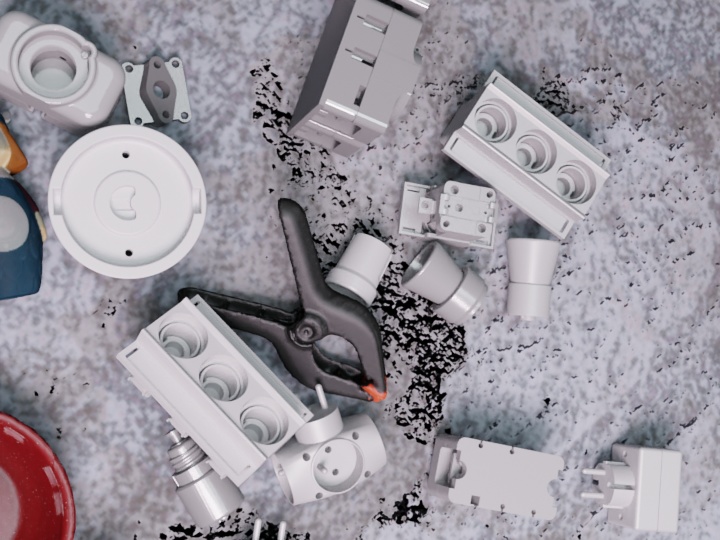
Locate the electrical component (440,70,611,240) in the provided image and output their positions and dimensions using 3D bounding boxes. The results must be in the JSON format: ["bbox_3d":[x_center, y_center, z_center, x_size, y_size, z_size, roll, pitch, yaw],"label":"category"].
[{"bbox_3d":[0.129,-0.090,0.864,0.121,0.063,0.078,35,77,-11],"label":"electrical component"}]

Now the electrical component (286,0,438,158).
[{"bbox_3d":[0.014,-0.186,0.816,0.060,0.105,0.186,21,80,-14],"label":"electrical component"}]

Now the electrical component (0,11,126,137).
[{"bbox_3d":[-0.219,-0.139,0.767,0.095,0.059,0.053,26,79,-13],"label":"electrical component"}]

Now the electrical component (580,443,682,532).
[{"bbox_3d":[0.215,0.175,0.875,0.077,0.047,0.065,7,83,-15],"label":"electrical component"}]

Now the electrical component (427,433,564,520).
[{"bbox_3d":[0.104,0.160,0.839,0.089,0.056,0.050,13,82,-15],"label":"electrical component"}]

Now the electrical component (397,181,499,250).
[{"bbox_3d":[0.074,-0.044,0.844,0.081,0.064,0.042,8,84,-16],"label":"electrical component"}]

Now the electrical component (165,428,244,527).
[{"bbox_3d":[-0.117,0.150,0.782,0.040,0.040,0.078,-31,94,-17],"label":"electrical component"}]

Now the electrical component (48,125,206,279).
[{"bbox_3d":[-0.169,-0.045,0.773,0.108,0.060,0.108,1,85,-16],"label":"electrical component"}]

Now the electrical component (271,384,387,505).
[{"bbox_3d":[-0.029,0.125,0.805,0.077,0.044,0.079,-21,104,-17],"label":"electrical component"}]

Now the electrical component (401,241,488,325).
[{"bbox_3d":[0.067,0.011,0.847,0.055,0.045,0.045,38,76,-11],"label":"electrical component"}]

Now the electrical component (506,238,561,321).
[{"bbox_3d":[0.138,0.008,0.871,0.044,0.044,0.065,5,89,-16],"label":"electrical component"}]

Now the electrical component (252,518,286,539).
[{"bbox_3d":[-0.071,0.221,0.786,0.066,0.047,0.076,10,83,-16],"label":"electrical component"}]

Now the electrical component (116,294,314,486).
[{"bbox_3d":[-0.105,0.088,0.761,0.121,0.063,0.079,45,51,6],"label":"electrical component"}]

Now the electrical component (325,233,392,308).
[{"bbox_3d":[0.000,0.000,0.831,0.040,0.040,0.046,32,72,-12],"label":"electrical component"}]
